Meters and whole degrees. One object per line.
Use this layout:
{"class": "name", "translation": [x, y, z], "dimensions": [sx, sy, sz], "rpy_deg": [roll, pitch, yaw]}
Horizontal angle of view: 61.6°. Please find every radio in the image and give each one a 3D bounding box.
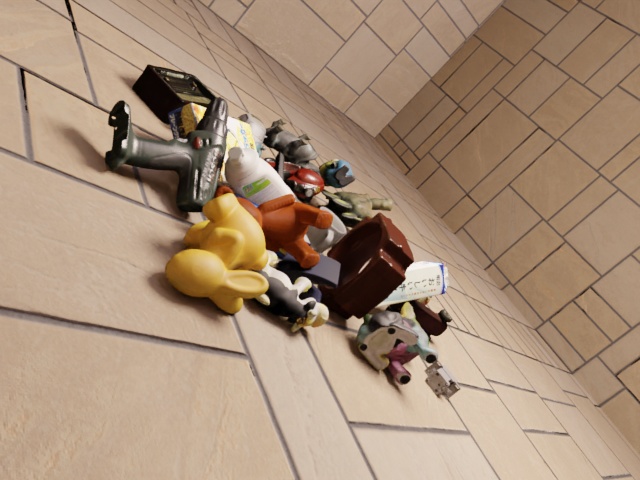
{"class": "radio", "translation": [-0.334, -0.343, 1.293], "dimensions": [0.131, 0.073, 0.229], "rpy_deg": [46, 17, 4]}

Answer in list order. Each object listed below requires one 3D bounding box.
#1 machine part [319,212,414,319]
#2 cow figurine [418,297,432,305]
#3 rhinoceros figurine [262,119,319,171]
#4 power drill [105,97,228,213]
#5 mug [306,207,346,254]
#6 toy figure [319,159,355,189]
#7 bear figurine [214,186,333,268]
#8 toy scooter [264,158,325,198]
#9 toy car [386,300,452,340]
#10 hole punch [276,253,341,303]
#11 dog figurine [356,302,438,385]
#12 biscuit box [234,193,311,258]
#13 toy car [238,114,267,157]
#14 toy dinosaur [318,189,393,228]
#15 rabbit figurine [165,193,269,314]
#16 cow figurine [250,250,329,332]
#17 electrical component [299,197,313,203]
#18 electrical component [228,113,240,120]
{"class": "machine part", "translation": [0.094, 0.055, 1.134], "dimensions": [0.087, 0.201, 0.201], "rpy_deg": [41, 18, -20]}
{"class": "cow figurine", "translation": [0.240, 0.118, 1.511], "dimensions": [0.194, 0.085, 0.127], "rpy_deg": [41, 12, -20]}
{"class": "rhinoceros figurine", "translation": [-0.075, -0.243, 1.470], "dimensions": [0.190, 0.112, 0.073], "rpy_deg": [37, 24, -18]}
{"class": "power drill", "translation": [-0.260, -0.171, 0.936], "dimensions": [0.207, 0.086, 0.232], "rpy_deg": [15, 72, -44]}
{"class": "mug", "translation": [-0.002, -0.004, 1.209], "dimensions": [0.080, 0.107, 0.110], "rpy_deg": [35, 23, -26]}
{"class": "toy figure", "translation": [0.041, -0.185, 1.505], "dimensions": [0.180, 0.089, 0.082], "rpy_deg": [-128, -149, -74]}
{"class": "bear figurine", "translation": [-0.094, -0.025, 0.952], "dimensions": [0.196, 0.120, 0.132], "rpy_deg": [4, 22, -47]}
{"class": "toy scooter", "translation": [-0.081, -0.154, 1.389], "dimensions": [0.184, 0.075, 0.135], "rpy_deg": [20, 26, 0]}
{"class": "toy car", "translation": [0.251, 0.187, 1.374], "dimensions": [0.202, 0.089, 0.053], "rpy_deg": [33, 21, -28]}
{"class": "hole punch", "translation": [-0.024, 0.068, 1.040], "dimensions": [0.116, 0.092, 0.142], "rpy_deg": [38, 22, -9]}
{"class": "dog figurine", "translation": [0.156, 0.192, 1.134], "dimensions": [0.191, 0.108, 0.219], "rpy_deg": [38, 14, -12]}
{"class": "biscuit box", "translation": [-0.111, -0.020, 1.079], "dimensions": [0.202, 0.063, 0.059], "rpy_deg": [26, 26, -43]}
{"class": "toy car", "translation": [-0.192, -0.279, 1.422], "dimensions": [0.109, 0.103, 0.162], "rpy_deg": [34, 22, -32]}
{"class": "toy dinosaur", "translation": [0.090, -0.078, 1.468], "dimensions": [0.198, 0.105, 0.472], "rpy_deg": [7, 8, -20]}
{"class": "rabbit figurine", "translation": [-0.160, 0.036, 0.813], "dimensions": [0.162, 0.122, 0.173], "rpy_deg": [53, 31, -4]}
{"class": "cow figurine", "translation": [-0.057, 0.101, 0.916], "dimensions": [0.167, 0.068, 0.098], "rpy_deg": [39, 24, -7]}
{"class": "electrical component", "translation": [-0.052, -0.161, 1.533], "dimensions": [0.075, 0.047, 0.119], "rpy_deg": [26, 22, -21]}
{"class": "electrical component", "translation": [-0.249, -0.287, 1.330], "dimensions": [0.078, 0.102, 0.045], "rpy_deg": [-40, 100, -34]}
